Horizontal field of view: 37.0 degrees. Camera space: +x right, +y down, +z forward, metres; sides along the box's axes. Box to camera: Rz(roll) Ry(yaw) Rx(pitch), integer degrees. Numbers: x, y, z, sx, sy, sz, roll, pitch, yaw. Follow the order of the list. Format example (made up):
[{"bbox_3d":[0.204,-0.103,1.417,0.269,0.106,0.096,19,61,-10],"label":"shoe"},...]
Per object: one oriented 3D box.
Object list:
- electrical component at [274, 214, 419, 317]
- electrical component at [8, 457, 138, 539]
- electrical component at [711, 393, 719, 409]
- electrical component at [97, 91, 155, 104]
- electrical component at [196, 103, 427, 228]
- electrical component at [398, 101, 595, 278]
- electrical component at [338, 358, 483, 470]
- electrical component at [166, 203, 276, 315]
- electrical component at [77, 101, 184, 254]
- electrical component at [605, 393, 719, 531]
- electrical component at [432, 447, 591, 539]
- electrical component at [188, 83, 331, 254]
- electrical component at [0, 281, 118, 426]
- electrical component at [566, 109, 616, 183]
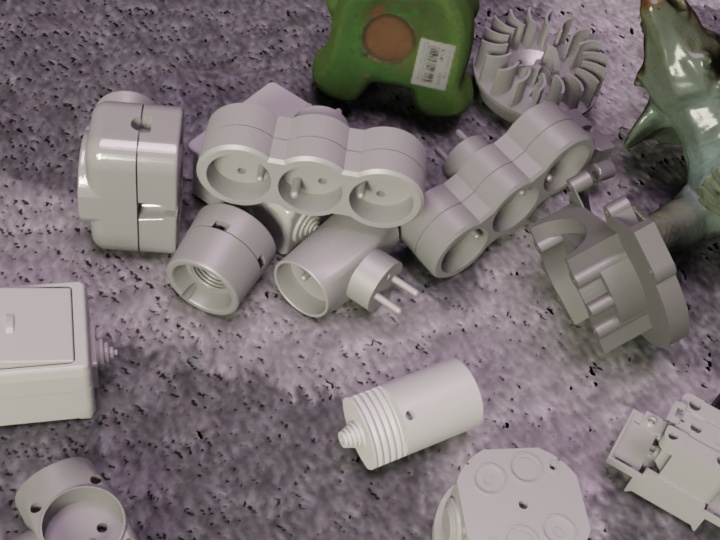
[{"bbox_3d":[0.000,0.000,0.682,0.079,0.043,0.077,34,54,17],"label":"electrical component"},{"bbox_3d":[-0.154,0.144,0.538,0.079,0.044,0.077,-23,59,-26],"label":"electrical component"},{"bbox_3d":[0.262,0.097,0.642,0.089,0.055,0.050,17,51,4],"label":"electrical component"},{"bbox_3d":[-0.158,-0.086,0.723,0.045,0.045,0.055,2,52,-9],"label":"electrical component"},{"bbox_3d":[-0.026,-0.076,0.668,0.138,0.052,0.073,9,51,-3],"label":"electrical component"},{"bbox_3d":[0.080,-0.064,0.718,0.138,0.052,0.073,-39,63,-4],"label":"electrical component"},{"bbox_3d":[0.025,0.084,0.619,0.081,0.043,0.043,-18,57,-23],"label":"electrical component"},{"bbox_3d":[-0.087,-0.005,0.665,0.055,0.055,0.047,23,55,9],"label":"electrical component"},{"bbox_3d":[-0.142,-0.057,0.669,0.059,0.095,0.053,4,51,-7],"label":"electrical component"},{"bbox_3d":[0.189,0.108,0.616,0.081,0.063,0.042,29,53,13],"label":"electrical component"},{"bbox_3d":[0.082,0.138,0.581,0.080,0.051,0.080,5,51,-6],"label":"electrical component"},{"bbox_3d":[-0.055,-0.068,0.724,0.100,0.048,0.100,34,54,17],"label":"electrical component"},{"bbox_3d":[-0.185,0.045,0.602,0.096,0.061,0.061,-4,52,-13],"label":"electrical component"},{"bbox_3d":[0.143,-0.083,0.774,0.055,0.048,0.066,-19,57,-32],"label":"electrical component"}]
